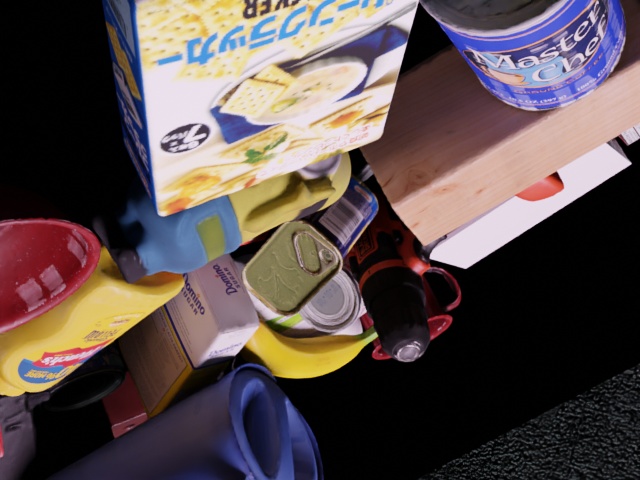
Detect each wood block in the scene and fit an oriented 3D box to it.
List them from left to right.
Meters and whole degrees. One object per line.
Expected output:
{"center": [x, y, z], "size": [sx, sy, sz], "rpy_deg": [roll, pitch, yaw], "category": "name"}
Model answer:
{"center": [0.133, -0.093, 0.747], "size": [0.206, 0.091, 0.090], "rpy_deg": [-31, 155, 9], "category": "wood block"}

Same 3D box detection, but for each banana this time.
{"center": [-0.024, 0.097, 0.976], "size": [0.197, 0.037, 0.070], "rpy_deg": [8, 118, -52], "category": "banana"}

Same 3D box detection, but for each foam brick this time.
{"center": [-0.181, 0.159, 1.080], "size": [0.078, 0.051, 0.053], "rpy_deg": [-21, 159, -14], "category": "foam brick"}

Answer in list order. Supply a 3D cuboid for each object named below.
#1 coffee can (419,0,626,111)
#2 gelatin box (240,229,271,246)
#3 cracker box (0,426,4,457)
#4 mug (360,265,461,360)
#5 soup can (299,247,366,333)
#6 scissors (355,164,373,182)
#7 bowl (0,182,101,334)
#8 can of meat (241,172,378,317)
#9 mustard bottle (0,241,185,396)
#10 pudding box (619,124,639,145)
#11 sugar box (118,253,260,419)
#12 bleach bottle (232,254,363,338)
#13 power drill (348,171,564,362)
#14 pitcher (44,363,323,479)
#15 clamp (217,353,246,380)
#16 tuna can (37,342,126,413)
{"center": [0.121, -0.146, 0.633], "size": [0.103, 0.103, 0.140], "rpy_deg": [-31, 159, 14], "category": "coffee can"}
{"center": [-0.072, -0.019, 0.812], "size": [0.089, 0.030, 0.073], "rpy_deg": [-13, 156, -30], "category": "gelatin box"}
{"center": [-0.322, 0.117, 0.679], "size": [0.163, 0.072, 0.214], "rpy_deg": [-6, 178, -39], "category": "cracker box"}
{"center": [0.092, 0.065, 1.130], "size": [0.117, 0.081, 0.093], "rpy_deg": [-23, 159, -7], "category": "mug"}
{"center": [0.027, 0.037, 0.967], "size": [0.069, 0.068, 0.102], "rpy_deg": [-39, 175, 31], "category": "soup can"}
{"center": [0.075, -0.098, 0.817], "size": [0.202, 0.016, 0.096], "rpy_deg": [-34, 156, 18], "category": "scissors"}
{"center": [-0.223, 0.010, 0.670], "size": [0.162, 0.055, 0.162], "rpy_deg": [-22, 159, -9], "category": "bowl"}
{"center": [-0.006, 0.001, 0.858], "size": [0.102, 0.057, 0.083], "rpy_deg": [-47, -177, 45], "category": "can of meat"}
{"center": [-0.201, 0.069, 0.835], "size": [0.192, 0.058, 0.096], "rpy_deg": [-36, 162, 26], "category": "mustard bottle"}
{"center": [0.308, -0.138, 0.962], "size": [0.114, 0.039, 0.090], "rpy_deg": [-31, 159, 18], "category": "pudding box"}
{"center": [-0.115, 0.077, 0.904], "size": [0.048, 0.093, 0.176], "rpy_deg": [-10, 155, -37], "category": "sugar box"}
{"center": [-0.037, 0.063, 1.008], "size": [0.102, 0.068, 0.250], "rpy_deg": [-30, 157, 4], "category": "bleach bottle"}
{"center": [0.101, -0.013, 0.852], "size": [0.057, 0.184, 0.188], "rpy_deg": [33, 118, -33], "category": "power drill"}
{"center": [-0.130, 0.215, 0.896], "size": [0.243, 0.145, 0.149], "rpy_deg": [-28, 154, 20], "category": "pitcher"}
{"center": [-0.086, 0.124, 1.054], "size": [0.039, 0.120, 0.171], "rpy_deg": [-67, 158, -1], "category": "clamp"}
{"center": [-0.222, 0.125, 0.976], "size": [0.086, 0.034, 0.086], "rpy_deg": [-23, 158, -10], "category": "tuna can"}
